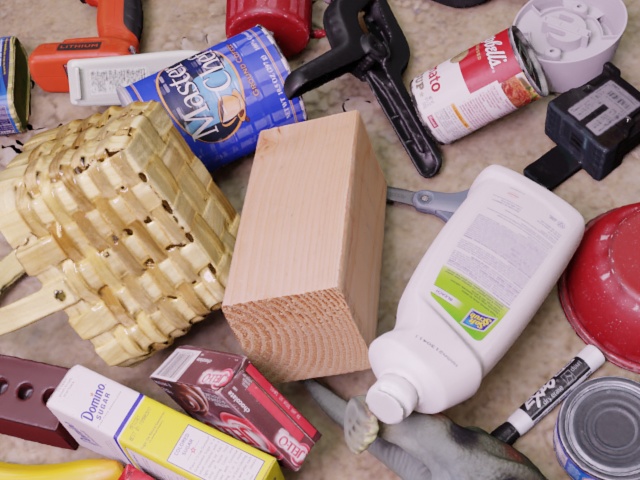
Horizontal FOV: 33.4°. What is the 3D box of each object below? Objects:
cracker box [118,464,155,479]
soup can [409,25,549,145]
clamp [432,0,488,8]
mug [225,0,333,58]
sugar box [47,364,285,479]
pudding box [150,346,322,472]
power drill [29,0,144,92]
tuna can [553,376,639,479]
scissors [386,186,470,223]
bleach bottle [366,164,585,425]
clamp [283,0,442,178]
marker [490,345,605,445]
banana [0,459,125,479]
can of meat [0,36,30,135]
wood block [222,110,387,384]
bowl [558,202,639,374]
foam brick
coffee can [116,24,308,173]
[{"bbox_3d":[-0.089,0.281,0.738,0.214,0.072,0.164,26,67,19],"label":"cracker box"},{"bbox_3d":[0.138,-0.133,0.930,0.102,0.068,0.068,-26,56,25],"label":"soup can"},{"bbox_3d":[0.173,-0.258,1.036,0.171,0.039,0.120,-17,53,3],"label":"clamp"},{"bbox_3d":[-0.037,-0.224,1.020,0.117,0.093,0.081,11,63,-19],"label":"mug"},{"bbox_3d":[-0.111,0.158,0.800,0.176,0.093,0.048,24,65,19],"label":"sugar box"},{"bbox_3d":[-0.063,0.122,0.788,0.039,0.090,0.114,-50,24,-21],"label":"pudding box"},{"bbox_3d":[-0.235,-0.235,1.062,0.184,0.057,0.187,0,60,7],"label":"power drill"},{"bbox_3d":[0.219,0.146,0.799,0.086,0.034,0.086,-3,60,5],"label":"tuna can"},{"bbox_3d":[0.098,-0.017,0.919,0.202,0.016,0.096,-1,60,7],"label":"scissors"},{"bbox_3d":[0.103,0.042,0.787,0.103,0.068,0.250,32,46,16],"label":"bleach bottle"},{"bbox_3d":[0.034,-0.165,0.962,0.164,0.036,0.210,22,46,-31],"label":"clamp"},{"bbox_3d":[0.172,0.125,0.826,0.121,0.020,0.020,-39,63,-14],"label":"marker"},{"bbox_3d":[-0.248,0.179,0.825,0.198,0.070,0.037,14,25,8],"label":"banana"},{"bbox_3d":[-0.327,-0.145,1.023,0.084,0.057,0.102,-7,60,0],"label":"can of meat"},{"bbox_3d":[-0.006,0.002,0.837,0.091,0.090,0.206,-11,40,17],"label":"wood block"},{"bbox_3d":[0.274,0.025,0.850,0.162,0.055,0.162,-3,60,6],"label":"bowl"},{"bbox_3d":[-0.228,0.130,0.854,0.078,0.051,0.053,9,62,12],"label":"foam brick"},{"bbox_3d":[-0.095,-0.116,0.950,0.140,0.103,0.103,-27,61,-9],"label":"coffee can"}]
